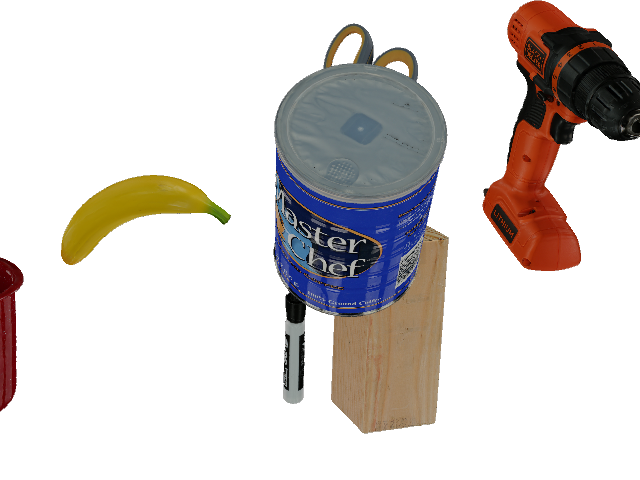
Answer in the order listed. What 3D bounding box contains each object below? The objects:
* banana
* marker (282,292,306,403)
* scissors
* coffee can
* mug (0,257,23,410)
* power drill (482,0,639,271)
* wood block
[{"bbox_3d":[-0.183,-0.023,1.016,0.198,0.069,0.037,-13,19,28],"label":"banana"},{"bbox_3d":[-0.023,0.094,0.943,0.020,0.121,0.020,2,35,-1],"label":"marker"},{"bbox_3d":[0.033,-0.097,0.965,0.096,0.202,0.016,6,-6,16],"label":"scissors"},{"bbox_3d":[0.021,-0.029,0.687,0.103,0.103,0.140,0,-33,-3],"label":"coffee can"},{"bbox_3d":[-0.234,0.063,0.636,0.093,0.081,0.117,20,25,36],"label":"mug"},{"bbox_3d":[0.187,-0.072,0.830,0.057,0.188,0.184,-2,34,-14],"label":"power drill"},{"bbox_3d":[0.072,0.088,1.133,0.090,0.206,0.091,-4,17,-21],"label":"wood block"}]
